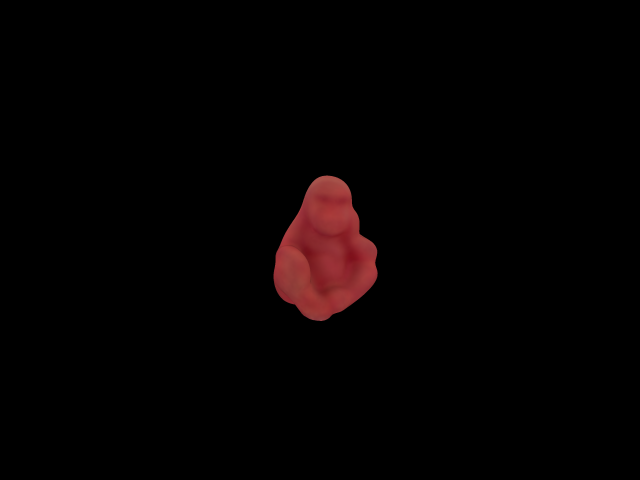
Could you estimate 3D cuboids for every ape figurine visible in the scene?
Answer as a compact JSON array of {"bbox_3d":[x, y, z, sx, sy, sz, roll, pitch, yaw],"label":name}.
[{"bbox_3d":[0.004,0.001,0.400,0.078,0.092,0.076,-3,10,-15],"label":"ape figurine"}]
